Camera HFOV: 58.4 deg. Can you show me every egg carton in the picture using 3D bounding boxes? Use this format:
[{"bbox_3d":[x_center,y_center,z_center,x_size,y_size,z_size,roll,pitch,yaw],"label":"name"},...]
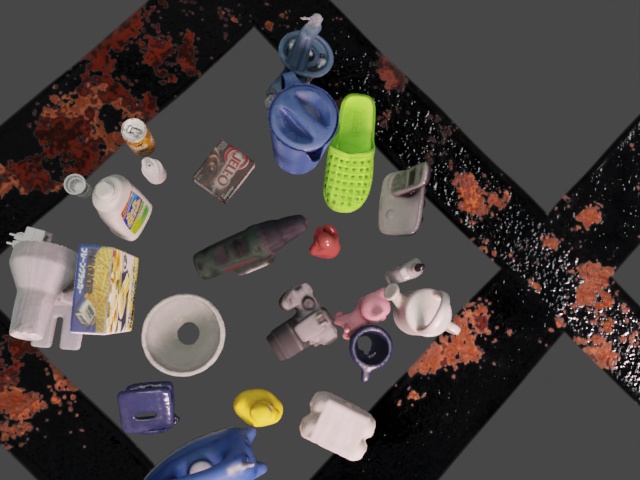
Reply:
[{"bbox_3d":[0.038,0.388,1.199,0.150,0.069,0.107,26,81,-2],"label":"egg carton"}]

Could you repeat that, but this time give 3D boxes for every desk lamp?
[{"bbox_3d":[-0.520,0.112,1.098,0.118,0.213,0.203,5,82,-5],"label":"desk lamp"}]

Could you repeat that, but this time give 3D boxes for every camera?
[{"bbox_3d":[-0.050,0.178,1.199,0.137,0.100,0.143,-33,87,-9],"label":"camera"}]

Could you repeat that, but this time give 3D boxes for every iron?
[{"bbox_3d":[-0.238,0.461,1.123,0.258,0.141,0.119,-18,85,-8],"label":"iron"}]

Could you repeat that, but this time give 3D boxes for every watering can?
[{"bbox_3d":[0.213,0.149,1.184,0.173,0.194,0.101,8,82,-5],"label":"watering can"}]

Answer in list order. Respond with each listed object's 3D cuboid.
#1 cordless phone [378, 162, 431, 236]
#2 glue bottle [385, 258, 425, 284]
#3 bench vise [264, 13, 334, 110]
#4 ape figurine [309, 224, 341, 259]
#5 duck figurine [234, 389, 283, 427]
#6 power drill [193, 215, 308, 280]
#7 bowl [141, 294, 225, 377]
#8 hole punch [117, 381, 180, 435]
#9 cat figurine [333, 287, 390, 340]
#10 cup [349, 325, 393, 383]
[{"bbox_3d":[0.187,-0.086,1.215,0.094,0.185,0.148,5,82,-5],"label":"cordless phone"},{"bbox_3d":[0.190,0.063,1.203,0.078,0.173,0.037,-28,86,-9],"label":"glue bottle"},{"bbox_3d":[-0.038,-0.367,1.207,0.121,0.219,0.207,16,81,-4],"label":"bench vise"},{"bbox_3d":[0.011,0.004,1.232,0.078,0.092,0.076,-36,88,-9],"label":"ape figurine"},{"bbox_3d":[-0.127,0.350,1.177,0.104,0.086,0.077,18,81,-4],"label":"duck figurine"},{"bbox_3d":[-0.137,0.016,1.155,0.230,0.208,0.075,-24,86,-8],"label":"power drill"},{"bbox_3d":[-0.278,0.196,1.185,0.167,0.074,0.167,1,83,-6],"label":"bowl"},{"bbox_3d":[-0.344,0.341,1.151,0.109,0.091,0.101,-4,83,-7],"label":"hole punch"},{"bbox_3d":[0.096,0.156,1.209,0.128,0.117,0.067,-35,88,-9],"label":"cat figurine"},{"bbox_3d":[0.099,0.239,1.211,0.091,0.095,0.118,11,82,-4],"label":"cup"}]
